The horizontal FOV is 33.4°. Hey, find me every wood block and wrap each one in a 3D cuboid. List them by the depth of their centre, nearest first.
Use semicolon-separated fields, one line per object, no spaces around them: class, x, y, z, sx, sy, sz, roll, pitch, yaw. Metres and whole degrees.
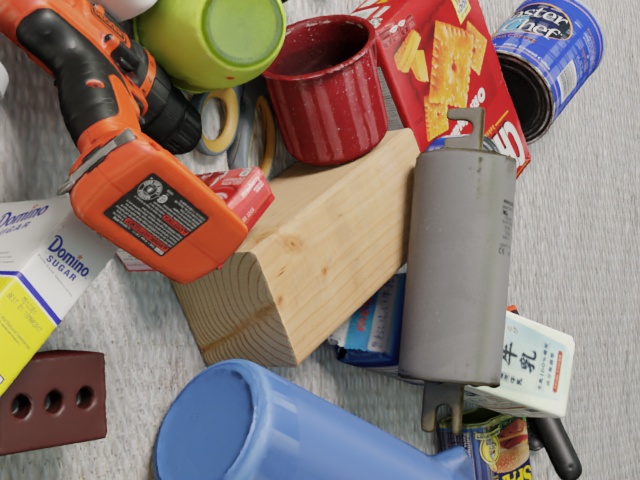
wood block;-0.005;0.002;0.791;0.205;0.091;0.090;-40;117;-44

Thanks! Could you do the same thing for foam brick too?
foam brick;-0.169;0.093;0.620;0.078;0.051;0.053;-1;88;-50

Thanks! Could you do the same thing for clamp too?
clamp;0.206;0.150;1.030;0.039;0.120;0.171;-24;105;-9

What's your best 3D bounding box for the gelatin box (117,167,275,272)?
gelatin box;-0.084;-0.013;0.700;0.073;0.089;0.030;-53;125;-38

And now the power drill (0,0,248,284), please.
power drill;-0.109;-0.062;0.627;0.184;0.057;0.188;38;15;-48

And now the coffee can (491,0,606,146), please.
coffee can;0.207;-0.169;1.046;0.140;0.103;0.103;-47;121;-41

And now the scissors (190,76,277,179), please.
scissors;-0.062;-0.141;0.791;0.096;0.016;0.202;2;86;-52

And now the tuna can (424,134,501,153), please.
tuna can;0.116;-0.044;0.876;0.085;0.034;0.086;-2;92;-46

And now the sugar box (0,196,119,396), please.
sugar box;-0.190;0.050;0.566;0.176;0.094;0.048;-54;127;-37

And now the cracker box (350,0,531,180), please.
cracker box;0.100;-0.119;0.939;0.164;0.072;0.213;-47;122;-40

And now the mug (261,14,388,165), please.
mug;0.010;-0.117;0.798;0.117;0.093;0.081;-53;139;-39

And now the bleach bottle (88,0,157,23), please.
bleach bottle;-0.181;-0.247;0.627;0.250;0.068;0.102;45;52;-35

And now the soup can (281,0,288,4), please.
soup can;-0.046;-0.224;0.766;0.102;0.069;0.068;53;49;-21

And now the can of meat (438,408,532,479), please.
can of meat;0.155;0.202;0.992;0.101;0.058;0.084;-5;88;-50

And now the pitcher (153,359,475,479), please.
pitcher;-0.006;0.189;0.760;0.242;0.145;0.149;37;48;-38
